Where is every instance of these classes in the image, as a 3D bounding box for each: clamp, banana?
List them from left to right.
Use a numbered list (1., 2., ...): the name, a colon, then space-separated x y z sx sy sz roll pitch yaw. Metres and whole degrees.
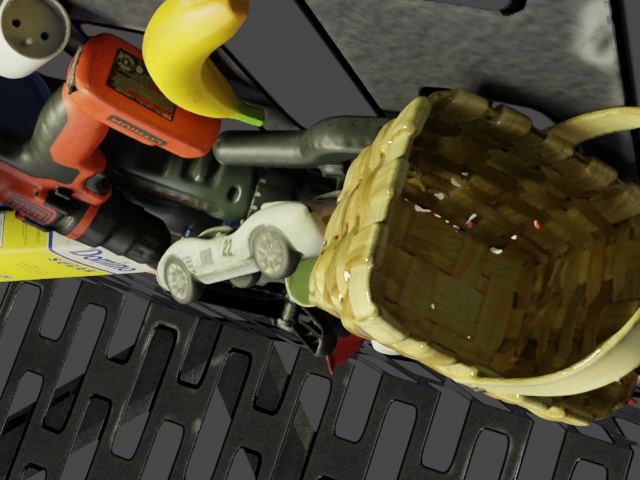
1. banana: -0.070 -0.109 0.626 0.069 0.037 0.198 0 171 0
2. clamp: -0.018 0.065 0.938 0.165 0.036 0.209 22 -174 30
3. clamp: 0.005 -0.060 0.716 0.120 0.039 0.172 5 171 -25

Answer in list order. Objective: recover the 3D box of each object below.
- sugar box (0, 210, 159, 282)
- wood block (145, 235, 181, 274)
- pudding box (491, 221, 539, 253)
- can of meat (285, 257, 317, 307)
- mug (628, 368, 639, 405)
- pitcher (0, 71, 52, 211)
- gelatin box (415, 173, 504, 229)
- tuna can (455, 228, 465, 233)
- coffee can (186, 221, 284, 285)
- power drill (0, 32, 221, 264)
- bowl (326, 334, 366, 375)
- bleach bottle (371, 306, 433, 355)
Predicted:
1. sugar box: -0.236 0.004 0.927 0.176 0.048 0.093 -2 164 13
2. wood block: -0.206 -0.028 1.153 0.090 0.091 0.206 15 169 22
3. pudding box: 0.178 0.008 0.755 0.113 0.039 0.090 12 172 -22
4. can of meat: 0.025 0.021 0.870 0.102 0.057 0.084 -9 -179 10
5. mug: 0.272 0.104 1.006 0.093 0.081 0.117 24 169 -27
6. pitcher: -0.281 -0.075 0.938 0.149 0.145 0.243 -15 177 -18
7. gelatin box: 0.079 -0.026 0.717 0.089 0.030 0.073 -8 171 -3
8. tuna can: 0.075 -0.026 0.803 0.086 0.034 0.086 18 170 3
9. coffee can: -0.069 0.015 1.076 0.102 0.103 0.141 24 172 -27
10. power drill: -0.152 -0.056 0.768 0.184 0.057 0.188 27 141 -28
11. bowl: 0.017 0.062 1.158 0.055 0.162 0.162 -15 169 0
12. bleach bottle: 0.132 0.077 1.021 0.068 0.102 0.251 -5 -174 -25
